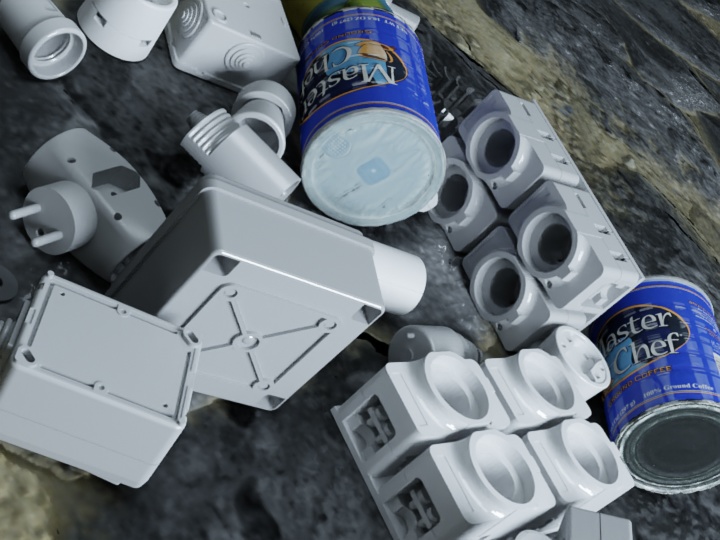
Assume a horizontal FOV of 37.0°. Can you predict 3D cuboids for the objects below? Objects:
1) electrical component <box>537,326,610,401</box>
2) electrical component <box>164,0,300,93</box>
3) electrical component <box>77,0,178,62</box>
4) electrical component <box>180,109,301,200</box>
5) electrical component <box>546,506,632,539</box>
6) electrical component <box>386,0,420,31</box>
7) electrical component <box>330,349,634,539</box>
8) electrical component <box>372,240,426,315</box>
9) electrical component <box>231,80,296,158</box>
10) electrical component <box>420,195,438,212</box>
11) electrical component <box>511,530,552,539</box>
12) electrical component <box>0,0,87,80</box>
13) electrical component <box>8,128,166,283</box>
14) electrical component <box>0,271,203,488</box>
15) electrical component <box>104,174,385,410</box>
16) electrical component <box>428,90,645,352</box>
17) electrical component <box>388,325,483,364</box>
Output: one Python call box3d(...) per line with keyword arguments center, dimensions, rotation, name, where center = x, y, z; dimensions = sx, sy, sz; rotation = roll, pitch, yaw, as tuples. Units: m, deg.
box3d(center=(0.149, 0.077, 0.798), dimensions=(0.055, 0.047, 0.055), rotation=(31, 34, -23), name="electrical component")
box3d(center=(-0.099, -0.184, 0.812), dimensions=(0.100, 0.048, 0.099), rotation=(16, 42, -39), name="electrical component")
box3d(center=(-0.159, -0.180, 0.740), dimensions=(0.055, 0.047, 0.055), rotation=(30, 35, -23), name="electrical component")
box3d(center=(-0.083, -0.073, 0.708), dimensions=(0.081, 0.043, 0.043), rotation=(45, 31, 0), name="electrical component")
box3d(center=(0.114, 0.177, 0.634), dimensions=(0.077, 0.065, 0.047), rotation=(12, 35, 3), name="electrical component")
box3d(center=(0.022, -0.238, 1.018), dimensions=(0.055, 0.045, 0.045), rotation=(35, 33, -15), name="electrical component")
box3d(center=(0.085, 0.110, 0.673), dimensions=(0.186, 0.060, 0.105), rotation=(3, 51, -48), name="electrical component")
box3d(center=(0.000, 0.000, 0.719), dimensions=(0.081, 0.043, 0.043), rotation=(18, 40, -36), name="electrical component")
box3d(center=(-0.070, -0.103, 0.756), dimensions=(0.045, 0.045, 0.055), rotation=(35, 33, -16), name="electrical component")
box3d(center=(0.041, -0.081, 0.860), dimensions=(0.043, 0.043, 0.081), rotation=(25, 37, -29), name="electrical component")
box3d(center=(0.070, 0.175, 0.561), dimensions=(0.043, 0.081, 0.043), rotation=(29, 34, -22), name="electrical component")
box3d(center=(-0.198, -0.148, 0.666), dimensions=(0.046, 0.040, 0.040), rotation=(50, 31, 20), name="electrical component")
box3d(center=(-0.153, -0.031, 0.578), dimensions=(0.077, 0.043, 0.079), rotation=(50, 32, 7), name="electrical component")
box3d(center=(-0.131, 0.051, 0.498), dimensions=(0.096, 0.061, 0.061), rotation=(24, 36, -17), name="electrical component")
box3d(center=(-0.062, 0.016, 0.567), dimensions=(0.109, 0.109, 0.056), rotation=(20, 41, -35), name="electrical component")
box3d(center=(0.125, -0.039, 0.849), dimensions=(0.060, 0.105, 0.186), rotation=(9, 46, -44), name="electrical component")
box3d(center=(0.054, 0.057, 0.717), dimensions=(0.078, 0.040, 0.040), rotation=(5, 49, -47), name="electrical component")
